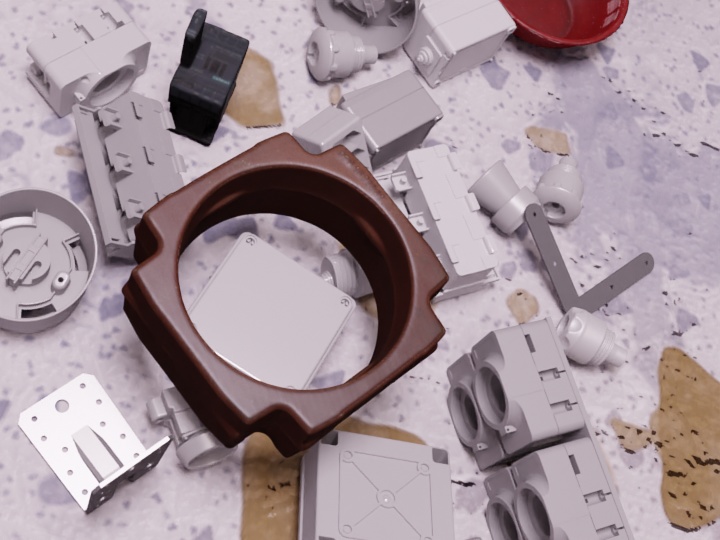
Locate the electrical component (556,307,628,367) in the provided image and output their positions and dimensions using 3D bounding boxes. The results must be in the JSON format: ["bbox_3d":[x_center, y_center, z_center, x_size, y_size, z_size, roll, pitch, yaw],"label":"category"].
[{"bbox_3d":[0.204,0.063,0.941,0.062,0.043,0.043,29,62,-6],"label":"electrical component"}]

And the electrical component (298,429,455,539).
[{"bbox_3d":[0.012,0.183,0.804,0.109,0.056,0.108,12,47,-13],"label":"electrical component"}]

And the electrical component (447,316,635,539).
[{"bbox_3d":[0.134,0.145,0.847,0.060,0.105,0.186,-11,71,-22],"label":"electrical component"}]

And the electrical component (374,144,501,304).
[{"bbox_3d":[0.070,-0.042,0.931,0.079,0.063,0.121,-15,73,-23],"label":"electrical component"}]

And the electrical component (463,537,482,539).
[{"bbox_3d":[0.080,0.233,0.830,0.040,0.040,0.046,-8,77,-21],"label":"electrical component"}]

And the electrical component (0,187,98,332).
[{"bbox_3d":[-0.250,-0.005,0.810,0.099,0.064,0.099,7,66,-15],"label":"electrical component"}]

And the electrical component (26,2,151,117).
[{"bbox_3d":[-0.224,-0.173,0.899,0.089,0.050,0.055,-36,81,-28],"label":"electrical component"}]

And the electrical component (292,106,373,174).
[{"bbox_3d":[-0.034,-0.095,0.920,0.076,0.083,0.047,26,53,38],"label":"electrical component"}]

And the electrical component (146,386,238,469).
[{"bbox_3d":[-0.121,0.116,0.811,0.066,0.048,0.055,-15,65,-23],"label":"electrical component"}]

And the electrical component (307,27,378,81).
[{"bbox_3d":[-0.015,-0.197,0.983,0.062,0.048,0.048,-5,69,-27],"label":"electrical component"}]

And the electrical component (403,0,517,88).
[{"bbox_3d":[0.086,-0.222,1.016,0.096,0.061,0.061,-28,78,-26],"label":"electrical component"}]

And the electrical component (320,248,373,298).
[{"bbox_3d":[0.000,0.000,0.902,0.081,0.043,0.043,-18,74,-24],"label":"electrical component"}]

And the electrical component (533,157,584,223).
[{"bbox_3d":[0.187,-0.078,0.997,0.048,0.048,0.062,27,55,-5],"label":"electrical component"}]

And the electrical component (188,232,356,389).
[{"bbox_3d":[-0.077,0.045,0.850,0.109,0.056,0.108,33,62,-2],"label":"electrical component"}]

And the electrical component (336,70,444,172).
[{"bbox_3d":[0.024,-0.134,0.957,0.096,0.061,0.061,-31,80,-27],"label":"electrical component"}]

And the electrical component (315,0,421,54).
[{"bbox_3d":[0.010,-0.257,0.988,0.099,0.099,0.064,24,56,-7],"label":"electrical component"}]

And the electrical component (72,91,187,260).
[{"bbox_3d":[-0.177,-0.075,0.858,0.079,0.063,0.121,13,55,-59],"label":"electrical component"}]

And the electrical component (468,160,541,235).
[{"bbox_3d":[0.130,-0.065,0.972,0.055,0.045,0.045,46,62,4],"label":"electrical component"}]
